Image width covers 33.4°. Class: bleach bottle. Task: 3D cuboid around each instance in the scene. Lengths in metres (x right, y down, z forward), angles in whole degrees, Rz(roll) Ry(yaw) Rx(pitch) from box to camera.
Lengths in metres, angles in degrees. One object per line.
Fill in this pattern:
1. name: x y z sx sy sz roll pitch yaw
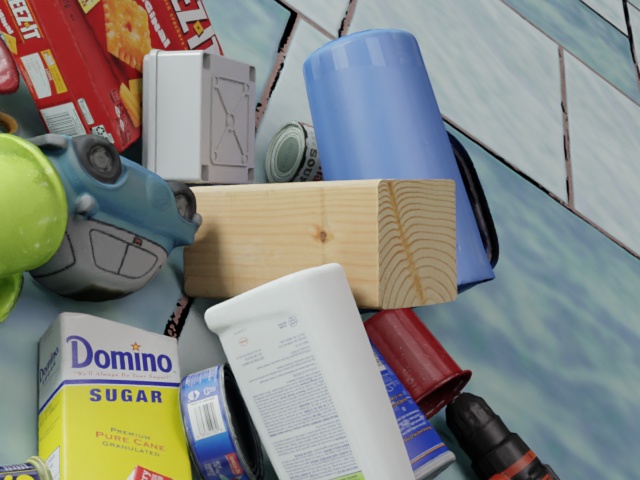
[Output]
1. bleach bottle: 0.010 0.148 0.708 0.067 0.103 0.251 -12 81 -52

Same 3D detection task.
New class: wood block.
1. wood block: -0.006 0.001 0.814 0.090 0.207 0.091 -3 93 -46

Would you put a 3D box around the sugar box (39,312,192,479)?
1. sugar box: -0.133 0.133 0.696 0.093 0.048 0.176 19 42 -32

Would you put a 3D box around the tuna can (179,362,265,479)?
1. tuna can: -0.068 0.130 0.736 0.086 0.034 0.086 -18 90 -86

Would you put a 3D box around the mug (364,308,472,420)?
1. mug: 0.072 0.107 0.896 0.081 0.093 0.117 51 29 21

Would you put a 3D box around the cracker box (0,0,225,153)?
1. cracker box: -0.173 -0.181 0.910 0.213 0.072 0.164 -54 129 -55

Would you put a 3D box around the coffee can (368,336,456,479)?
1. coffee can: 0.019 0.134 0.797 0.102 0.103 0.140 -14 63 -51

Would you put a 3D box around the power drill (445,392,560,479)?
1. power drill: 0.135 0.223 0.858 0.184 0.057 0.187 51 35 12

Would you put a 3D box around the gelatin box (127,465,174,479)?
1. gelatin box: -0.085 0.183 0.615 0.073 0.030 0.089 26 36 -17

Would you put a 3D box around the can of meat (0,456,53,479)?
1. can of meat: -0.188 0.175 0.587 0.083 0.058 0.102 3 51 -41

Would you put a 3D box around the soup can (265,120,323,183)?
1. soup can: 0.006 -0.071 1.037 0.102 0.069 0.068 15 43 -34

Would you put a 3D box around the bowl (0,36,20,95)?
1. bowl: -0.304 -0.155 0.800 0.162 0.055 0.162 48 11 -13

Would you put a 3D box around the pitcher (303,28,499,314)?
1. pitcher: 0.071 -0.060 0.962 0.149 0.145 0.243 25 51 -80

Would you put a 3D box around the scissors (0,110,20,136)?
1. scissors: -0.288 -0.055 0.770 0.096 0.016 0.201 50 35 10
